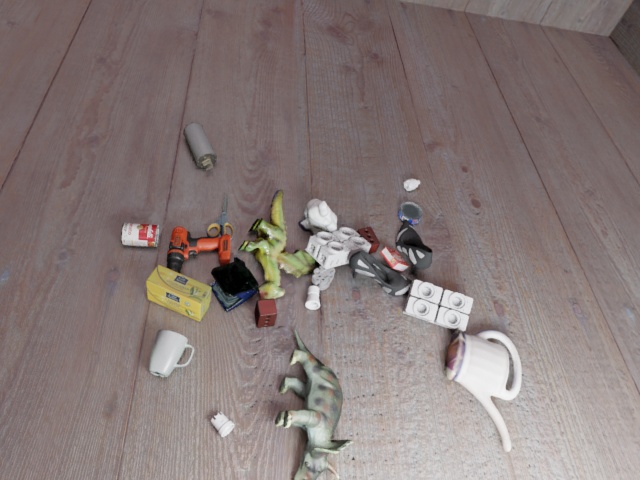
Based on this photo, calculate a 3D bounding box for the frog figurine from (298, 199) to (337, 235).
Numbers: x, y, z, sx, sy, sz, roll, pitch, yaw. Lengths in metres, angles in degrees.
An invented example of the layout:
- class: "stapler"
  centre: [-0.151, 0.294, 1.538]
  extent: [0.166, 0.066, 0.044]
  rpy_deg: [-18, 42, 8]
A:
- class: "frog figurine"
  centre: [0.005, -0.086, 1.707]
  extent: [0.123, 0.155, 0.140]
  rpy_deg: [-15, 57, -27]

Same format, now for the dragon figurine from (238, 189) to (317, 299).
- class: "dragon figurine"
  centre: [-0.115, 0.023, 1.647]
  extent: [0.242, 0.120, 0.420]
  rpy_deg: [34, 51, -8]

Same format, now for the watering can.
- class: "watering can"
  centre: [0.461, 0.394, 1.460]
  extent: [0.224, 0.101, 0.356]
  rpy_deg: [19, 50, 3]
